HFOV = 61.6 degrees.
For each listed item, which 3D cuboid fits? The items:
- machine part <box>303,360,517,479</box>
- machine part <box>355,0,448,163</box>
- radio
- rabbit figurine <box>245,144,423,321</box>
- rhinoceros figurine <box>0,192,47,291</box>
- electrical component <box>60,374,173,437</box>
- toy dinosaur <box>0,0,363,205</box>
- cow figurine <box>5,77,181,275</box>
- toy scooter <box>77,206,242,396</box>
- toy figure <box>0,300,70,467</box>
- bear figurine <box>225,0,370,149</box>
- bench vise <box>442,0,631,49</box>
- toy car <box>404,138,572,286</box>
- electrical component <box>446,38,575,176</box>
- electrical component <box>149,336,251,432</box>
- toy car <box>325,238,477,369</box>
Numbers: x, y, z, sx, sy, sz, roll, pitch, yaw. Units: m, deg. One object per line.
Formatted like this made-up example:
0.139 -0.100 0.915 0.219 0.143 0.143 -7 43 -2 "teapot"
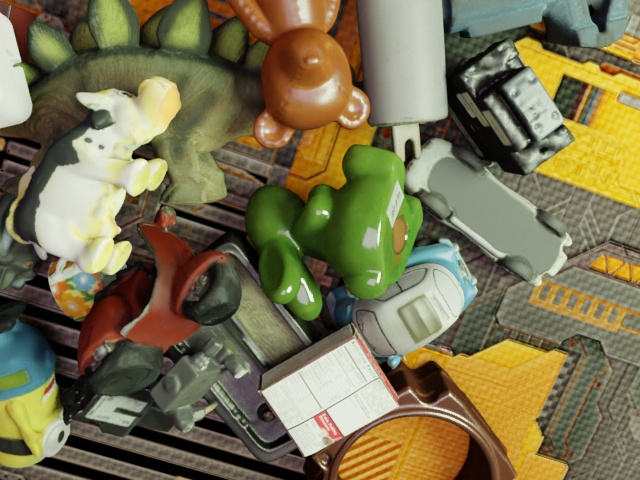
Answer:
0.099 0.254 0.609 0.201 0.087 0.201 -37 101 8 "machine part"
0.072 -0.191 0.482 0.079 0.079 0.243 -7 104 0 "machine part"
-0.075 0.116 0.580 0.131 0.073 0.229 -35 100 5 "radio"
-0.001 -0.002 0.531 0.170 0.121 0.159 7 71 29 "rabbit figurine"
-0.348 0.008 0.550 0.190 0.073 0.112 -23 100 4 "rhinoceros figurine"
-0.214 0.175 0.598 0.119 0.048 0.075 28 104 -40 "electrical component"
-0.135 -0.131 0.510 0.471 0.105 0.198 -1 99 -13 "toy dinosaur"
-0.179 -0.062 0.433 0.098 0.068 0.167 24 90 0 "cow figurine"
-0.155 0.046 0.489 0.184 0.075 0.135 -38 57 17 "toy scooter"
-0.328 0.158 0.580 0.089 0.082 0.180 -2 111 18 "toy figure"
-0.023 -0.182 0.433 0.120 0.132 0.195 -11 90 -5 "bear figurine"
0.205 -0.287 0.475 0.224 0.129 0.240 -9 114 9 "bench vise"
0.177 -0.029 0.567 0.201 0.056 0.073 35 93 -10 "toy car"
0.171 -0.121 0.506 0.058 0.134 0.115 -39 102 4 "electrical component"
-0.113 0.137 0.515 0.102 0.078 0.045 -45 75 3 "electrical component"
0.091 0.072 0.562 0.162 0.103 0.109 -27 102 6 "toy car"
